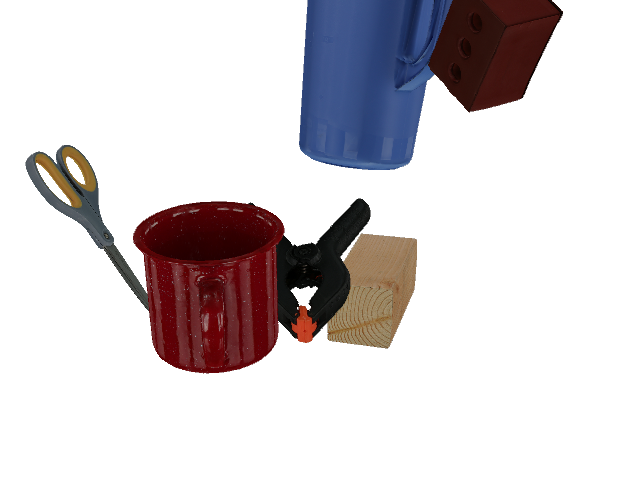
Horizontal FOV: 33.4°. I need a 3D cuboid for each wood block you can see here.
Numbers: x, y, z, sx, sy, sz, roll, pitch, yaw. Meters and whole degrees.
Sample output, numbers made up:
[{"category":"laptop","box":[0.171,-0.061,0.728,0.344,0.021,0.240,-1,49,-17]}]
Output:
[{"category":"wood block","box":[0.078,0.068,1.544,0.091,0.090,0.206,6,21,13]}]

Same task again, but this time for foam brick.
[{"category":"foam brick","box":[0.115,-0.134,0.716,0.051,0.053,0.078,-19,-32,-28]}]

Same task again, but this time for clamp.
[{"category":"clamp","box":[-0.024,0.018,0.942,0.120,0.039,0.171,-1,38,12]}]

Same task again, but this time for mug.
[{"category":"mug","box":[-0.066,0.035,0.663,0.093,0.081,0.117,-4,25,-7]}]

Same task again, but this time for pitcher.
[{"category":"pitcher","box":[0.052,-0.189,0.968,0.145,0.243,0.149,8,14,6]}]

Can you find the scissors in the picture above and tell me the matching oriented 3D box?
[{"category":"scissors","box":[-0.221,-0.018,1.086,0.016,0.201,0.096,-28,25,25]}]
